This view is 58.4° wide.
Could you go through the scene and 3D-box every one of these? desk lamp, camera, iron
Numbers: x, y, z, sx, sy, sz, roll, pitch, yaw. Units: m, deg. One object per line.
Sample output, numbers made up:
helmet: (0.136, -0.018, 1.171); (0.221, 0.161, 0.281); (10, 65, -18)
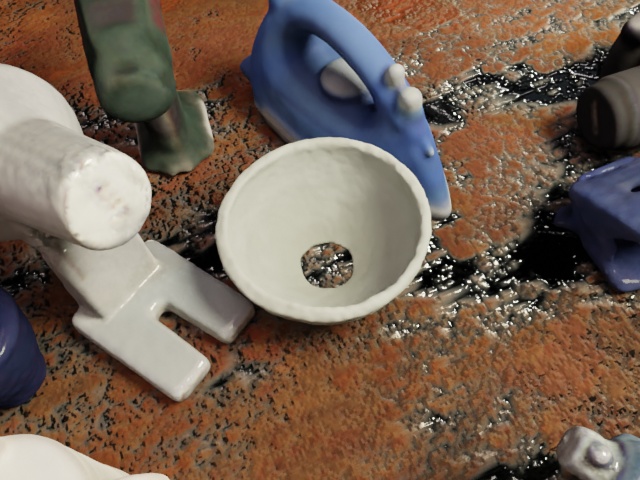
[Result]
desk lamp: (-0.165, -0.009, 0.404); (0.202, 0.214, 0.118); (28, 64, 20)
camera: (0.303, -0.145, 0.517); (0.137, 0.101, 0.143); (-17, 59, -6)
iron: (0.030, -0.139, 0.511); (0.119, 0.141, 0.257); (-36, 62, -17)

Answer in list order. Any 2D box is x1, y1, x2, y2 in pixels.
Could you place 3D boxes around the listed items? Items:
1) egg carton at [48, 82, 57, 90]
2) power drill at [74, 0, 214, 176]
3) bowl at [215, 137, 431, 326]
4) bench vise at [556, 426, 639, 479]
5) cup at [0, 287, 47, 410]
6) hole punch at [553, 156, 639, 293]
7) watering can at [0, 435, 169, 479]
egg carton: (-0.294, -0.090, 0.549); (0.107, 0.069, 0.150); (-22, 59, -9)
power drill: (-0.159, -0.168, 0.505); (0.075, 0.209, 0.229); (-17, 58, -5)
bowl: (0.004, 0.002, 0.466); (0.167, 0.075, 0.167); (-2, 58, 3)
bench vise: (0.226, 0.155, 0.267); (0.207, 0.220, 0.121); (8, 59, 10)
cup: (-0.258, 0.083, 0.425); (0.117, 0.095, 0.092); (25, 63, 18)
hole punch: (0.260, -0.027, 0.453); (0.109, 0.091, 0.101); (-20, 59, -7)
watering can: (-0.173, 0.164, 0.310); (0.173, 0.194, 0.100); (-36, 62, -16)
